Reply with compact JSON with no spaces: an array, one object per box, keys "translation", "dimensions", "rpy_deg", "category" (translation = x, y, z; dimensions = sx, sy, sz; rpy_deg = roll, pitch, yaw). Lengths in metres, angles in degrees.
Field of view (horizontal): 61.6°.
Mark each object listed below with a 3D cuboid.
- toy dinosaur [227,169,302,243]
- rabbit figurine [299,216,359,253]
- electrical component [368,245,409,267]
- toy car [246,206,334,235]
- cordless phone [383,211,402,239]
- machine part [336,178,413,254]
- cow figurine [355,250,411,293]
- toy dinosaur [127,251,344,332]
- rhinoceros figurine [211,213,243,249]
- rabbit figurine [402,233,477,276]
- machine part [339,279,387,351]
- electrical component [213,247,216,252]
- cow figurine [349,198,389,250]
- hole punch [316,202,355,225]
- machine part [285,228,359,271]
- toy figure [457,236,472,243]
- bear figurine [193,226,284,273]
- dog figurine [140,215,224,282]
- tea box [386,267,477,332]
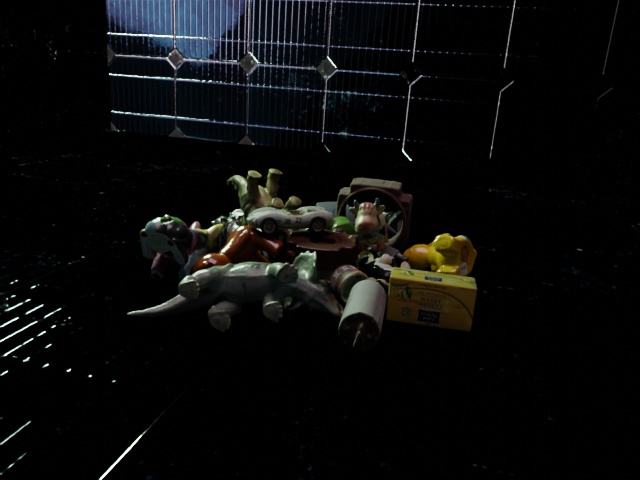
[{"translation":[-0.166,-0.094,1.472],"dimensions":[0.105,0.198,0.472],"rpy_deg":[2,33,-30],"category":"toy dinosaur"},{"translation":[-0.003,-0.004,1.387],"dimensions":[0.170,0.121,0.159],"rpy_deg":[-18,37,-7],"category":"rabbit figurine"},{"translation":[0.163,0.046,1.358],"dimensions":[0.078,0.045,0.102],"rpy_deg":[-42,38,-11],"category":"electrical component"},{"translation":[-0.069,-0.048,1.242],"dimensions":[0.202,0.056,0.074],"rpy_deg":[-1,16,-19],"category":"toy car"},{"translation":[0.170,-0.040,1.648],"dimensions":[0.184,0.088,0.146],"rpy_deg":[-1,14,25],"category":"cordless phone"},{"translation":[0.146,-0.061,1.469],"dimensions":[0.201,0.201,0.087],"rpy_deg":[8,21,12],"category":"machine part"},{"translation":[0.128,0.075,1.259],"dimensions":[0.098,0.068,0.168],"rpy_deg":[-16,24,-33],"category":"cow figurine"},{"translation":[-0.151,0.095,1.062],"dimensions":[0.405,0.131,0.192],"rpy_deg":[-1,5,-1],"category":"toy dinosaur"},{"translation":[-0.228,-0.018,1.401],"dimensions":[0.073,0.112,0.190],"rpy_deg":[-3,11,-27],"category":"rhinoceros figurine"},{"translation":[0.292,0.035,1.348],"dimensions":[0.173,0.121,0.162],"rpy_deg":[-7,14,39],"category":"rabbit figurine"},{"translation":[0.084,0.139,1.017],"dimensions":[0.079,0.079,0.243],"rpy_deg":[6,18,8],"category":"machine part"},{"translation":[-0.306,0.022,1.403],"dimensions":[0.063,0.021,0.094],"rpy_deg":[13,18,25],"category":"electrical component"},{"translation":[0.127,-0.040,1.330],"dimensions":[0.086,0.127,0.195],"rpy_deg":[-5,5,13],"category":"cow figurine"},{"translation":[0.048,-0.061,1.645],"dimensions":[0.142,0.092,0.116],"rpy_deg":[0,21,-25],"category":"hole punch"},{"translation":[0.004,0.018,1.229],"dimensions":[0.179,0.056,0.179],"rpy_deg":[2,18,-1],"category":"machine part"},{"translation":[0.377,0.028,1.483],"dimensions":[0.064,0.058,0.154],"rpy_deg":[-31,-2,33],"category":"toy figure"},{"translation":[-0.188,0.054,1.187],"dimensions":[0.132,0.120,0.196],"rpy_deg":[35,41,0],"category":"bear figurine"},{"translation":[-0.308,-0.005,1.247],"dimensions":[0.109,0.191,0.219],"rpy_deg":[3,32,16],"category":"dog figurine"},{"translation":[0.222,0.118,1.082],"dimensions":[0.170,0.098,0.068],"rpy_deg":[5,17,10],"category":"tea box"}]
